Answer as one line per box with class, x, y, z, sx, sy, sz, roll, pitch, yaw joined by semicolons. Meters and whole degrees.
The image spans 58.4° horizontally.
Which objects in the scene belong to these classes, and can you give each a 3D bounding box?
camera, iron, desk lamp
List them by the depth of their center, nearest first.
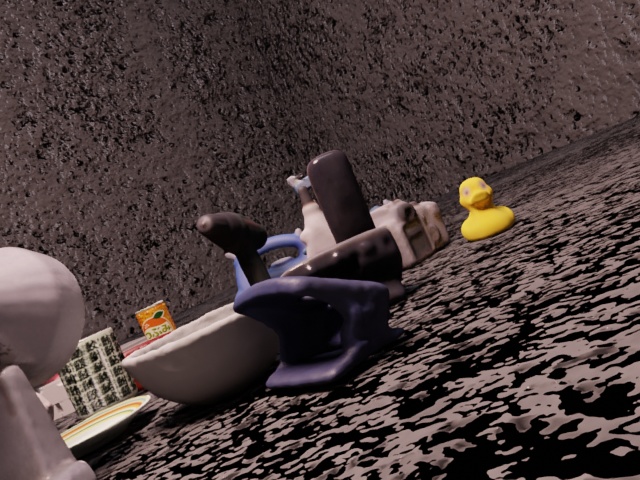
desk lamp;-0.253;0.108;0.425;0.118;0.213;0.203;-24;1;5
camera;0.112;-0.006;0.923;0.136;0.101;0.143;-23;2;44
iron;-0.076;0.048;1.248;0.258;0.141;0.119;-24;1;3

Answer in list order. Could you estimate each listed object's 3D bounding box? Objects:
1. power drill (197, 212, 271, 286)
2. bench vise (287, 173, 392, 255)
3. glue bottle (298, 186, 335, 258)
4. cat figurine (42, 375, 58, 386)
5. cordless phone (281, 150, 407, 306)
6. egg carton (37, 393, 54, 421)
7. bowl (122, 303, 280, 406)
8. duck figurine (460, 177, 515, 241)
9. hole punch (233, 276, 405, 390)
power drill;-0.134;0.043;1.058;0.075;0.208;0.230;-24;1;11
bench vise;0.038;-0.042;1.097;0.208;0.220;0.121;-25;2;-26
glue bottle;0.007;0.005;0.803;0.078;0.173;0.037;-24;2;0
cat figurine;-0.481;0.248;1.059;0.067;0.118;0.127;-26;2;-44
cordless phone;0.006;0.002;0.652;0.148;0.185;0.094;-24;2;-16
egg carton;-0.430;0.259;0.755;0.150;0.069;0.107;-25;1;-21
bowl;-0.098;0.112;0.555;0.167;0.075;0.167;-24;1;1
duck figurine;0.234;-0.050;0.840;0.077;0.086;0.105;-24;1;8
hole punch;-0.003;0.062;0.470;0.101;0.091;0.108;-25;2;-41
